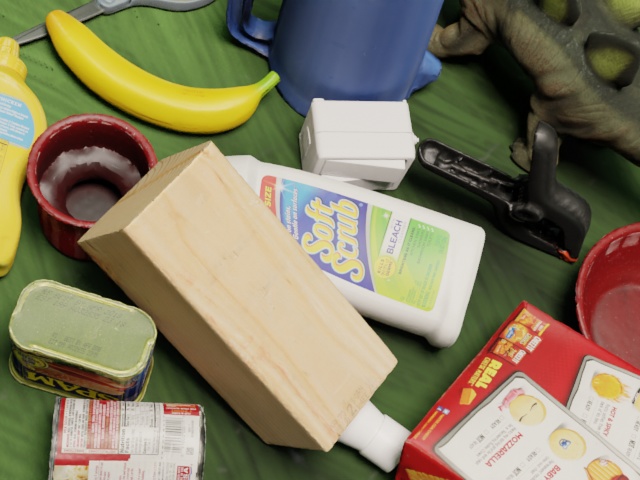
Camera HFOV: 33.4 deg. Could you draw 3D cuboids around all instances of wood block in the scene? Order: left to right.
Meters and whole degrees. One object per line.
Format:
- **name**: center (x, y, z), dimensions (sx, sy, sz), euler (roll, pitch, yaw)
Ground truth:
- **wood block**: center (-0.055, 0.043, 0.741), dimensions (0.206, 0.091, 0.090), euler (50, 63, -17)

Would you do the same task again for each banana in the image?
- **banana**: center (-0.136, -0.129, 0.872), dimensions (0.197, 0.037, 0.069), euler (16, 69, -4)

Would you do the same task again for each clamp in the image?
- **clamp**: center (0.157, -0.037, 0.861), dimensions (0.120, 0.171, 0.039), euler (8, 61, 38)

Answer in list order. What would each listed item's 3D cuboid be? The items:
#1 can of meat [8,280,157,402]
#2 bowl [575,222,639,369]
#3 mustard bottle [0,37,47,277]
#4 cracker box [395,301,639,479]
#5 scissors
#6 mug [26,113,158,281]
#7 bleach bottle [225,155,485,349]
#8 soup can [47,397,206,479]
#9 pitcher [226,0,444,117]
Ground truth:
- **can of meat**: center (-0.167, 0.075, 0.751), dimensions (0.102, 0.084, 0.057), euler (18, 64, -5)
- **bowl**: center (0.273, 0.069, 0.866), dimensions (0.162, 0.055, 0.162), euler (5, 65, -11)
- **mustard bottle**: center (-0.260, -0.072, 0.808), dimensions (0.096, 0.058, 0.191), euler (14, 64, -12)
- **cracker box**: center (0.187, 0.164, 0.760), dimensions (0.214, 0.072, 0.164), euler (32, 54, 21)
- **scissors**: center (-0.181, -0.221, 0.917), dimensions (0.201, 0.016, 0.096), euler (-14, 69, -18)
- **mug**: center (-0.166, -0.024, 0.795), dimensions (0.093, 0.082, 0.117), euler (-16, 71, -19)
- **bleach bottle**: center (-0.005, 0.001, 0.831), dimensions (0.251, 0.068, 0.102), euler (17, 79, 0)
- **soup can**: center (-0.133, 0.144, 0.735), dimensions (0.102, 0.069, 0.068), euler (4, 66, -11)
- **pitcher**: center (0.025, -0.195, 0.824), dimensions (0.149, 0.243, 0.145), euler (-31, 78, -16)
